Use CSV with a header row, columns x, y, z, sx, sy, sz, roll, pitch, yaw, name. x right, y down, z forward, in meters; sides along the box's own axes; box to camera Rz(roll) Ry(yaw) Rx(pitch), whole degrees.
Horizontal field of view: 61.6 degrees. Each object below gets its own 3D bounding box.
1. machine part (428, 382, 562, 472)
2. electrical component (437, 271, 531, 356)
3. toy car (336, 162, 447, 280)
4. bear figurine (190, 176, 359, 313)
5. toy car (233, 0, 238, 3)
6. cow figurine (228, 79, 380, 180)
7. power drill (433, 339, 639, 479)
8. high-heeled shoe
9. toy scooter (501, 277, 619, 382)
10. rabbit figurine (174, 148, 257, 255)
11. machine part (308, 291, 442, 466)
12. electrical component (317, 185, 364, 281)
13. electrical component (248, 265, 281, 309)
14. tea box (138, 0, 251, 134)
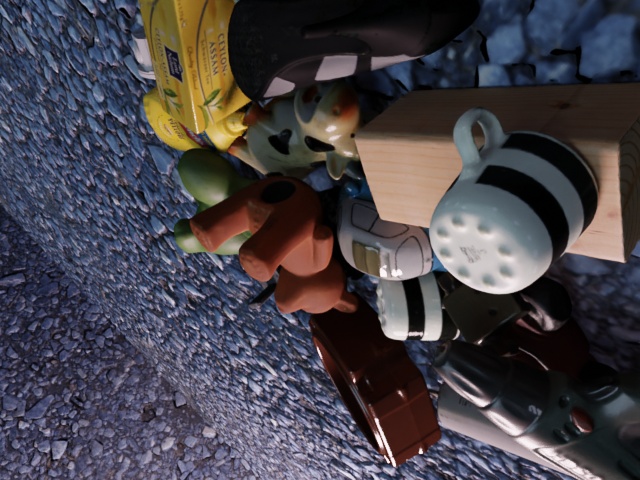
x,y,z,sx,sy,sz,roll,pitch,yaw,name
0.228,0.211,0.636,0.243,0.079,0.079,6,130,50,machine part
0.152,0.063,0.507,0.078,0.045,0.102,-48,57,22,electrical component
0.073,-0.007,0.560,0.162,0.103,0.109,28,145,34,toy car
-0.038,0.029,0.598,0.120,0.132,0.195,28,146,35,bear figurine
-0.038,-0.271,0.446,0.073,0.056,0.201,50,149,9,toy car
-0.015,-0.108,0.563,0.127,0.085,0.195,35,160,-12,cow figurine
0.234,0.112,0.416,0.232,0.086,0.207,39,119,-8,power drill
0.012,-0.176,0.465,0.249,0.145,0.086,27,131,61,high-heeled shoe
0.216,0.118,0.548,0.183,0.075,0.135,57,148,-9,toy scooter
-0.139,-0.050,0.749,0.159,0.121,0.170,20,152,19,rabbit figurine
0.068,0.189,0.742,0.202,0.087,0.200,43,158,55,machine part
-0.001,-0.002,0.705,0.134,0.058,0.114,-12,113,56,electrical component
-0.068,0.044,0.782,0.047,0.119,0.075,53,152,-9,electrical component
-0.130,-0.214,0.584,0.068,0.098,0.169,35,149,24,tea box
